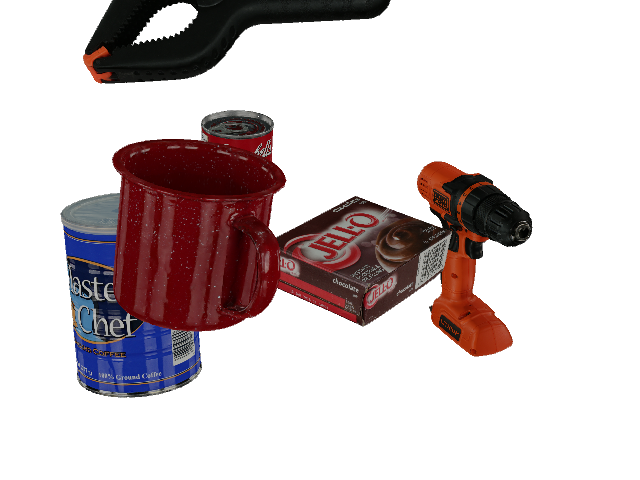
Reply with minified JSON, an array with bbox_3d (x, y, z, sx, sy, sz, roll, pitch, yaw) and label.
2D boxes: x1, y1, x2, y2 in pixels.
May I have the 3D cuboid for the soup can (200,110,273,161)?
[{"bbox_3d":[-0.080,-0.065,1.015,0.068,0.102,0.068,2,26,-1],"label":"soup can"}]

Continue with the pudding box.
[{"bbox_3d":[0.028,0.012,0.773,0.090,0.039,0.113,23,31,31],"label":"pudding box"}]

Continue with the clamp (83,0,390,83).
[{"bbox_3d":[-0.067,-0.168,0.748,0.210,0.165,0.036,-40,-20,-8],"label":"clamp"}]

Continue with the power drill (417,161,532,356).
[{"bbox_3d":[0.164,0.023,1.120,0.057,0.188,0.185,-12,25,-18],"label":"power drill"}]

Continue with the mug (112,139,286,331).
[{"bbox_3d":[-0.062,0.002,0.578,0.093,0.081,0.117,-12,30,-43],"label":"mug"}]

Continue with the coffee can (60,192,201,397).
[{"bbox_3d":[-0.150,0.041,0.858,0.103,0.140,0.103,-1,17,0],"label":"coffee can"}]
